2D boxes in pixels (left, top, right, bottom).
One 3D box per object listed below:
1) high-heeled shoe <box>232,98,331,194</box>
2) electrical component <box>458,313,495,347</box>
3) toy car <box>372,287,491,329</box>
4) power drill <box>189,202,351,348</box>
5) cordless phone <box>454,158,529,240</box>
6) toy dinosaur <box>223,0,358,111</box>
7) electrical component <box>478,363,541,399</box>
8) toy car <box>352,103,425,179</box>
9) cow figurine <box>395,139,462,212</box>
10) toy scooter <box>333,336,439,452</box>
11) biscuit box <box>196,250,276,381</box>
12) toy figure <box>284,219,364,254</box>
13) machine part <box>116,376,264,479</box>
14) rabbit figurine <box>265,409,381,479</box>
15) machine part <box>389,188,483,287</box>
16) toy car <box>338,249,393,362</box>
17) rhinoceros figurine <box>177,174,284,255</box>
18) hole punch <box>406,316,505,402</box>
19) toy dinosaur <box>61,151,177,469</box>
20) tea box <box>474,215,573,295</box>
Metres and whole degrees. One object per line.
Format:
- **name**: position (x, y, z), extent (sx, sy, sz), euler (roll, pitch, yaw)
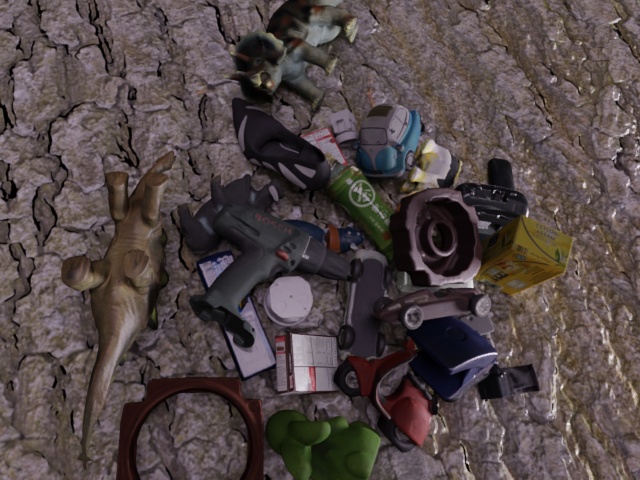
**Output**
- **high-heeled shoe**: position (-0.075, -0.178, 0.926), extent (0.086, 0.145, 0.249), euler (-38, 84, -21)
- **electrical component**: position (0.270, 0.150, 0.946), extent (0.063, 0.021, 0.094), euler (-13, 75, -14)
- **toy car**: position (0.179, 0.103, 0.865), extent (0.202, 0.089, 0.053), euler (-3, 98, -26)
- **power drill**: position (-0.082, 0.056, 0.818), extent (0.232, 0.086, 0.207), euler (33, 63, -4)
- **cordless phone**: position (0.316, -0.091, 1.019), extent (0.147, 0.088, 0.184), euler (9, 58, -6)
- **toy dinosaur**: position (-0.040, -0.392, 1.029), extent (0.192, 0.131, 0.405), euler (24, 62, -2)
- **electrical component**: position (0.293, 0.237, 0.892), extent (0.119, 0.075, 0.048), euler (-5, 72, -17)
- **toy car**: position (0.124, -0.193, 0.976), extent (0.109, 0.102, 0.161), euler (10, 60, 34)
- **cow figurine**: position (0.202, -0.098, 0.997), extent (0.098, 0.068, 0.167), euler (26, 69, -8)
- **toy scooter**: position (0.123, 0.231, 0.841), extent (0.135, 0.075, 0.184), euler (-43, 96, -8)
- **biscuit box**: position (-0.134, 0.119, 0.857), extent (0.059, 0.062, 0.202), euler (-21, 76, -16)
- **toy figure**: position (-0.002, -0.005, 0.929), extent (0.154, 0.058, 0.064), euler (7, 76, -13)
- **machine part**: position (-0.183, 0.300, 0.773), extent (0.201, 0.087, 0.201), euler (2, 72, -11)
- **rabbit figurine**: position (-0.008, 0.308, 0.783), extent (0.170, 0.159, 0.121), euler (19, 78, 12)
- **machine part**: position (0.194, -0.003, 0.903), extent (0.179, 0.056, 0.179), euler (5, 81, -31)
- **toy car**: position (0.075, 0.114, 0.904), extent (0.073, 0.056, 0.201), euler (14, 70, -13)
- **rhinoceros figurine**: position (-0.149, -0.050, 0.907), extent (0.190, 0.073, 0.112), euler (-36, 80, -19)
- **hole punch**: position (0.211, 0.176, 0.865), extent (0.116, 0.092, 0.142), euler (-32, 40, -16)
- **toy dinosaur**: position (-0.276, 0.067, 0.769), extent (0.105, 0.198, 0.471), euler (9, 59, 2)
- **tea box**: position (0.336, 0.031, 0.921), extent (0.098, 0.169, 0.068), euler (25, 68, -4)
